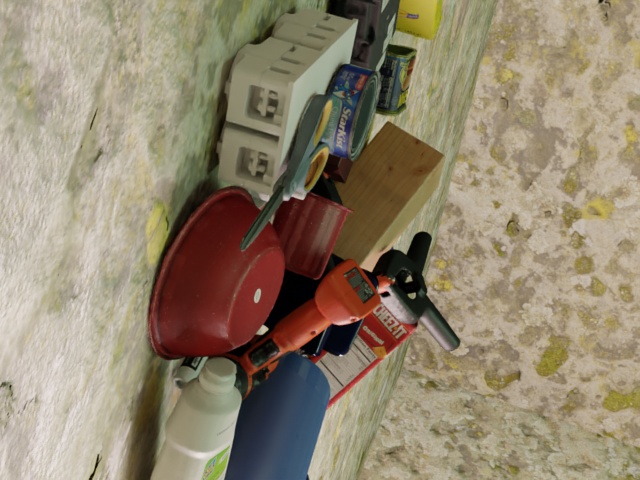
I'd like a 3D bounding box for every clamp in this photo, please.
[{"bbox_3d":[0.114,0.051,1.348,0.209,0.036,0.164,22,52,-58],"label":"clamp"},{"bbox_3d":[-0.008,0.001,1.168,0.039,0.120,0.171,30,72,-50],"label":"clamp"}]

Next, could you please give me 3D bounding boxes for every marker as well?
[{"bbox_3d":[-0.107,0.095,1.019,0.121,0.020,0.020,-62,166,-45],"label":"marker"}]

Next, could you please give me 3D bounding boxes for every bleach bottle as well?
[{"bbox_3d":[-0.116,0.208,0.957,0.102,0.068,0.251,-47,159,-61],"label":"bleach bottle"}]

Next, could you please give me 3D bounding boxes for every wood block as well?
[{"bbox_3d":[0.059,-0.034,1.331,0.206,0.090,0.091,-52,165,-18],"label":"wood block"}]

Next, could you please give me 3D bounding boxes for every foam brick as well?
[{"bbox_3d":[0.010,-0.103,1.217,0.078,0.051,0.053,61,49,-76],"label":"foam brick"}]

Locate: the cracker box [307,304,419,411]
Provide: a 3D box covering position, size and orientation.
[{"bbox_3d":[0.034,0.158,1.452,0.214,0.072,0.164,-43,177,5],"label":"cracker box"}]

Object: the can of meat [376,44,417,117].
[{"bbox_3d":[0.093,-0.221,1.454,0.102,0.057,0.084,-46,150,-69],"label":"can of meat"}]

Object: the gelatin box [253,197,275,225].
[{"bbox_3d":[-0.070,-0.004,1.018,0.089,0.030,0.073,-52,157,-64],"label":"gelatin box"}]

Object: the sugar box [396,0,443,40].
[{"bbox_3d":[0.097,-0.307,1.218,0.176,0.093,0.048,83,26,-65],"label":"sugar box"}]

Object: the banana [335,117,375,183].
[{"bbox_3d":[0.038,-0.114,1.338,0.069,0.037,0.198,-70,180,-50],"label":"banana"}]

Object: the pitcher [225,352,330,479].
[{"bbox_3d":[-0.064,0.248,1.185,0.242,0.145,0.149,-66,172,-46],"label":"pitcher"}]

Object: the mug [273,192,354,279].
[{"bbox_3d":[-0.025,-0.012,1.112,0.081,0.093,0.117,-68,-163,1],"label":"mug"}]

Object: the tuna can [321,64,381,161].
[{"bbox_3d":[0.027,-0.118,0.980,0.086,0.034,0.086,18,89,-80],"label":"tuna can"}]

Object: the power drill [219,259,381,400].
[{"bbox_3d":[-0.039,0.098,1.046,0.188,0.057,0.184,-35,180,20],"label":"power drill"}]

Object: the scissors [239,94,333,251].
[{"bbox_3d":[-0.022,-0.062,0.862,0.201,0.016,0.096,-46,150,-68],"label":"scissors"}]

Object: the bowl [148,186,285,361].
[{"bbox_3d":[-0.076,0.038,0.905,0.162,0.055,0.162,-52,155,-36],"label":"bowl"}]

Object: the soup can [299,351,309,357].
[{"bbox_3d":[-0.002,0.187,1.601,0.102,0.068,0.068,-31,138,-75],"label":"soup can"}]
